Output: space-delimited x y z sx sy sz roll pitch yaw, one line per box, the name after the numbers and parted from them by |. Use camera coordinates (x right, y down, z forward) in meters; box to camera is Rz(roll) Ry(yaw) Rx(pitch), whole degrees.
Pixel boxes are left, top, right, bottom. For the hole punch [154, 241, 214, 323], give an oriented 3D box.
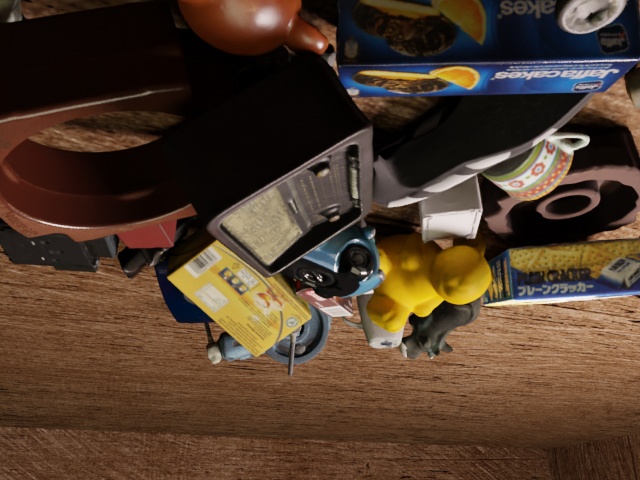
-0.165 0.058 0.759 0.142 0.092 0.115 -3 149 12 | hole punch

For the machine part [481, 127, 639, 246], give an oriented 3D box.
0.268 -0.052 0.589 0.179 0.056 0.179 -1 154 0 | machine part

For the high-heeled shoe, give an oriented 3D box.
0.149 -0.097 0.498 0.249 0.086 0.145 -21 169 18 | high-heeled shoe

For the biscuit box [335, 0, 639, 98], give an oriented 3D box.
0.113 -0.141 0.385 0.203 0.059 0.063 0 173 5 | biscuit box

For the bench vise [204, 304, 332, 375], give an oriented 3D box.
-0.079 0.147 0.870 0.224 0.129 0.240 -3 170 -11 | bench vise

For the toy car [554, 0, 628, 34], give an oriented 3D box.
0.097 -0.180 0.308 0.202 0.089 0.053 11 150 -24 | toy car

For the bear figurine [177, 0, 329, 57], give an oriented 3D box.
-0.069 -0.181 0.301 0.196 0.120 0.131 -5 121 -53 | bear figurine

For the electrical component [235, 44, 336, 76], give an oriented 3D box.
-0.028 -0.124 0.464 0.078 0.045 0.102 -26 158 -12 | electrical component

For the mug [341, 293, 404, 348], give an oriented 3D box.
0.087 0.113 0.843 0.110 0.107 0.080 -2 151 -1 | mug

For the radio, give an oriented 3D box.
-0.025 -0.045 0.446 0.131 0.073 0.229 -32 168 -2 | radio

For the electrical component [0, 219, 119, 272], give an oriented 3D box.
-0.319 -0.009 0.657 0.134 0.058 0.114 3 154 -7 | electrical component

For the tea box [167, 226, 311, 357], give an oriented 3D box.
-0.100 0.057 0.683 0.098 0.068 0.169 -35 119 8 | tea box

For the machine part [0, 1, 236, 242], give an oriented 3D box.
-0.166 -0.084 0.433 0.201 0.087 0.201 -14 162 -11 | machine part

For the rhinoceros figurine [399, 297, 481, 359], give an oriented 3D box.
0.195 0.132 0.880 0.073 0.112 0.190 9 143 -23 | rhinoceros figurine

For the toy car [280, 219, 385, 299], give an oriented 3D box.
-0.001 -0.002 0.626 0.161 0.103 0.109 24 151 -12 | toy car

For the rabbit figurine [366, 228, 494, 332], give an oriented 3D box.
0.147 0.046 0.668 0.162 0.121 0.173 -14 -177 -27 | rabbit figurine

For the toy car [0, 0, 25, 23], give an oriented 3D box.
-0.235 -0.173 0.348 0.073 0.056 0.201 11 150 -22 | toy car

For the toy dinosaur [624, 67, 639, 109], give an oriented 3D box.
0.308 -0.175 0.315 0.199 0.105 0.470 -17 158 14 | toy dinosaur

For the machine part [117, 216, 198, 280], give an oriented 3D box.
-0.206 0.007 0.663 0.039 0.084 0.139 46 137 -18 | machine part
